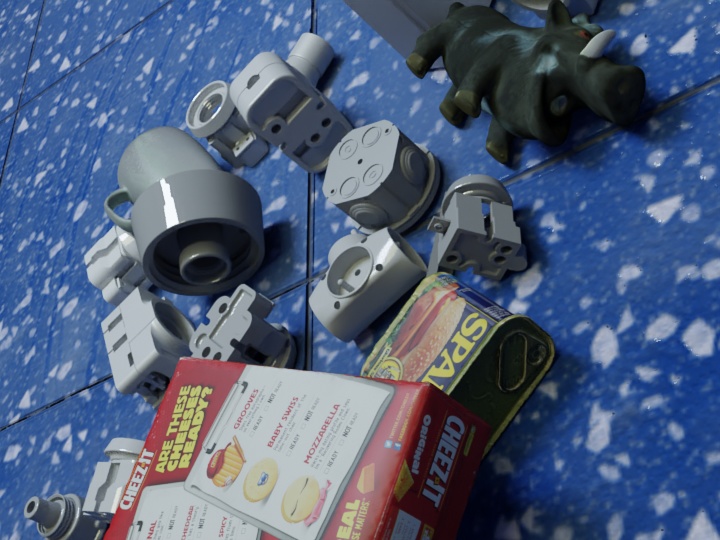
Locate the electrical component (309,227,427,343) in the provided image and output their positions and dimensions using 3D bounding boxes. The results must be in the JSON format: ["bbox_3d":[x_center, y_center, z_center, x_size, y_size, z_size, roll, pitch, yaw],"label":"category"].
[{"bbox_3d":[0.000,0.000,0.775,0.077,0.044,0.079,-42,41,13],"label":"electrical component"}]

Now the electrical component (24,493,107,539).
[{"bbox_3d":[-0.234,0.196,0.846,0.048,0.062,0.048,-25,47,30],"label":"electrical component"}]

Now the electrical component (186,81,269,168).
[{"bbox_3d":[-0.120,-0.135,0.979,0.058,0.057,0.078,-43,41,12],"label":"electrical component"}]

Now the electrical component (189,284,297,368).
[{"bbox_3d":[-0.085,0.058,0.806,0.058,0.057,0.078,29,84,50],"label":"electrical component"}]

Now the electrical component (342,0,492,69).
[{"bbox_3d":[0.050,-0.231,0.843,0.056,0.109,0.108,3,64,48],"label":"electrical component"}]

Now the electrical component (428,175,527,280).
[{"bbox_3d":[0.078,-0.030,0.714,0.048,0.066,0.055,114,165,-45],"label":"electrical component"}]

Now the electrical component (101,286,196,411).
[{"bbox_3d":[-0.172,0.062,0.892,0.056,0.050,0.089,-43,41,13],"label":"electrical component"}]

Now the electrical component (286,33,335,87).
[{"bbox_3d":[-0.051,-0.177,0.956,0.044,0.044,0.065,11,65,47],"label":"electrical component"}]

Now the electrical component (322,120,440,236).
[{"bbox_3d":[0.015,-0.068,0.804,0.080,0.051,0.080,-25,47,30],"label":"electrical component"}]

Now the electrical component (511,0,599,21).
[{"bbox_3d":[0.134,-0.223,0.771,0.050,0.089,0.055,5,66,46],"label":"electrical component"}]

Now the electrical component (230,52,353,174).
[{"bbox_3d":[-0.058,-0.131,0.886,0.053,0.095,0.059,-46,40,10],"label":"electrical component"}]

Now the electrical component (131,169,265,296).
[{"bbox_3d":[-0.128,-0.023,0.871,0.108,0.108,0.060,-33,50,22],"label":"electrical component"}]

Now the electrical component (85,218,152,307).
[{"bbox_3d":[-0.209,-0.010,0.975,0.057,0.058,0.078,-44,40,16],"label":"electrical component"}]

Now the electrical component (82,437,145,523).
[{"bbox_3d":[-0.171,0.162,0.814,0.078,0.058,0.057,-8,60,41],"label":"electrical component"}]
